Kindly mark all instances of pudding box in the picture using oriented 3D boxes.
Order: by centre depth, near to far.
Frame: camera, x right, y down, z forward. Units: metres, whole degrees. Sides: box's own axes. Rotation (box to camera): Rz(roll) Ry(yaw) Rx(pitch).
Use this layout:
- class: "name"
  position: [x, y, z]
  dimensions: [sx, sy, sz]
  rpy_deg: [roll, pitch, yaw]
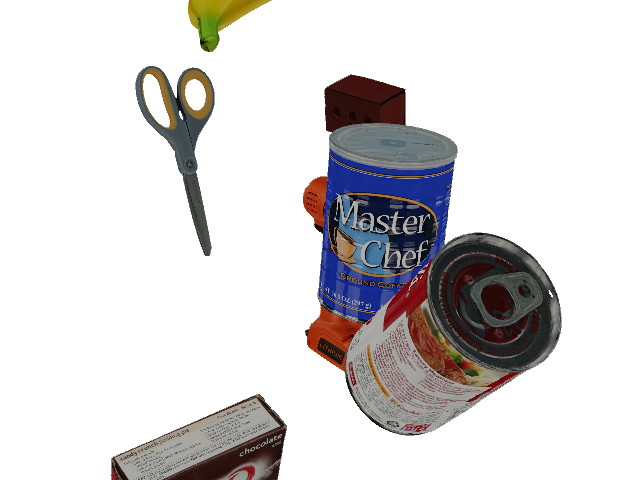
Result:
- class: "pudding box"
  position: [-0.080, 0.159, 0.696]
  dimensions: [0.113, 0.090, 0.039]
  rpy_deg: [-22, 50, -32]

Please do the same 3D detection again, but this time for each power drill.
- class: "power drill"
  position: [0.045, 0.041, 1.075]
  dimensions: [0.057, 0.188, 0.185]
  rpy_deg: [-8, 22, -33]

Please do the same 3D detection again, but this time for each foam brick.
- class: "foam brick"
  position: [0.049, -0.145, 1.181]
  dimensions: [0.078, 0.053, 0.051]
  rpy_deg: [20, 38, 34]

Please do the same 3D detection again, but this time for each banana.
- class: "banana"
  position: [-0.010, -0.167, 0.664]
  dimensions: [0.197, 0.070, 0.037]
  rpy_deg: [-30, -27, -26]

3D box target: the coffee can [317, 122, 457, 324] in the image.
- class: "coffee can"
  position: [0.053, -0.015, 0.874]
  dimensions: [0.103, 0.140, 0.103]
  rpy_deg: [4, 22, -2]

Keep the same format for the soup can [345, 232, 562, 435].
- class: "soup can"
  position: [0.061, 0.049, 0.519]
  dimensions: [0.068, 0.068, 0.102]
  rpy_deg: [0, -26, -23]

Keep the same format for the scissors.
- class: "scissors"
  position: [-0.128, -0.094, 1.118]
  dimensions: [0.096, 0.202, 0.016]
  rpy_deg: [-33, 14, -33]
